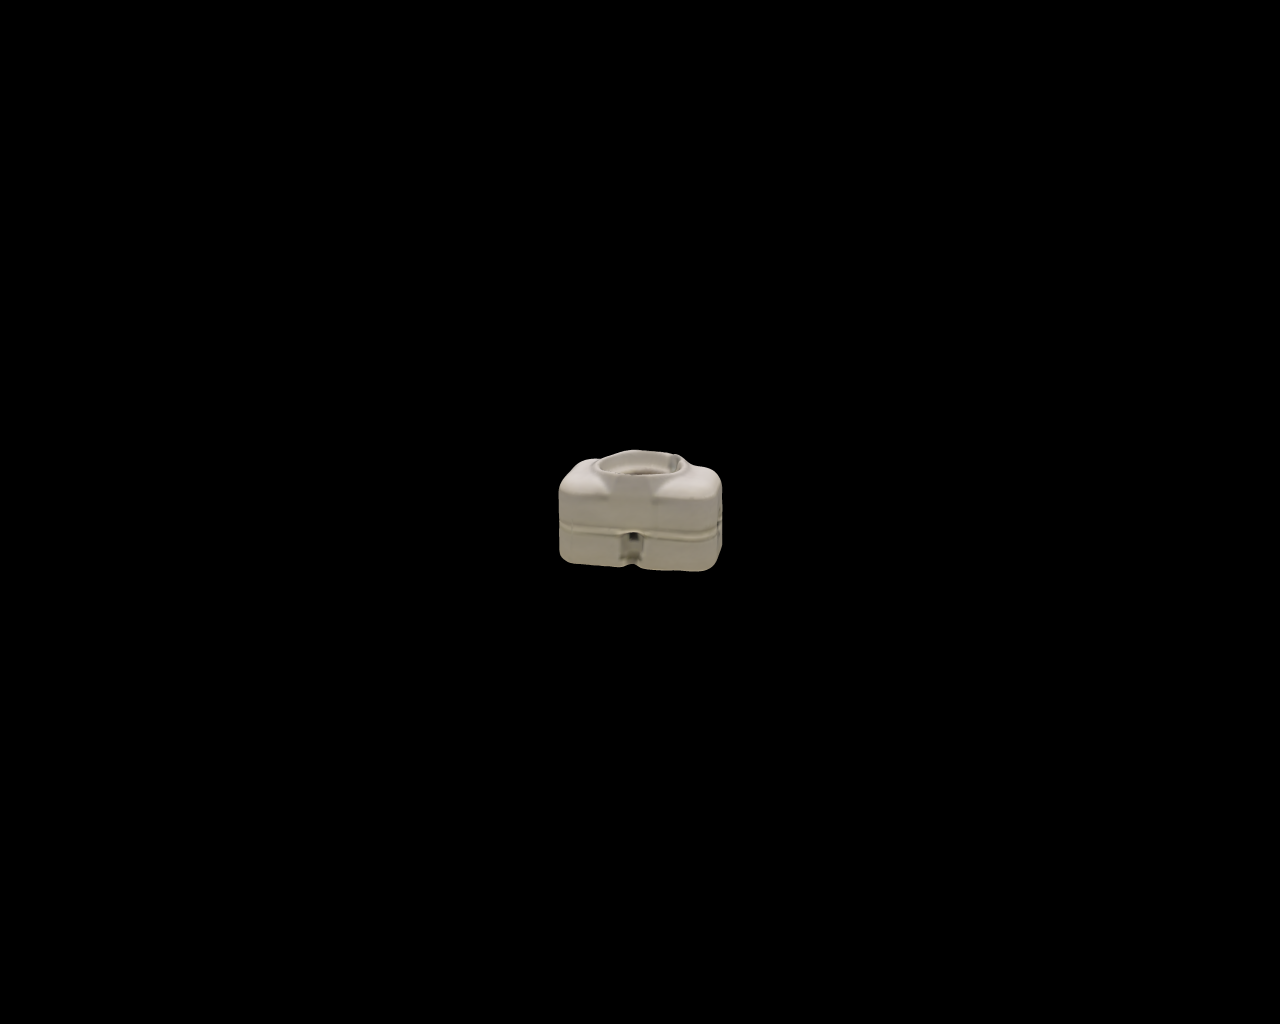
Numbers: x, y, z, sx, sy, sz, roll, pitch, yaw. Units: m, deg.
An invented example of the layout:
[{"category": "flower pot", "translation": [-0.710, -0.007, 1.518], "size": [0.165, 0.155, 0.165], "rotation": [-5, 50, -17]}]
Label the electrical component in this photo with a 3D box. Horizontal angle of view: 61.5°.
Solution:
[{"category": "electrical component", "translation": [0.001, -0.003, 0.650], "size": [0.095, 0.059, 0.054], "rotation": [4, 20, 12]}]
